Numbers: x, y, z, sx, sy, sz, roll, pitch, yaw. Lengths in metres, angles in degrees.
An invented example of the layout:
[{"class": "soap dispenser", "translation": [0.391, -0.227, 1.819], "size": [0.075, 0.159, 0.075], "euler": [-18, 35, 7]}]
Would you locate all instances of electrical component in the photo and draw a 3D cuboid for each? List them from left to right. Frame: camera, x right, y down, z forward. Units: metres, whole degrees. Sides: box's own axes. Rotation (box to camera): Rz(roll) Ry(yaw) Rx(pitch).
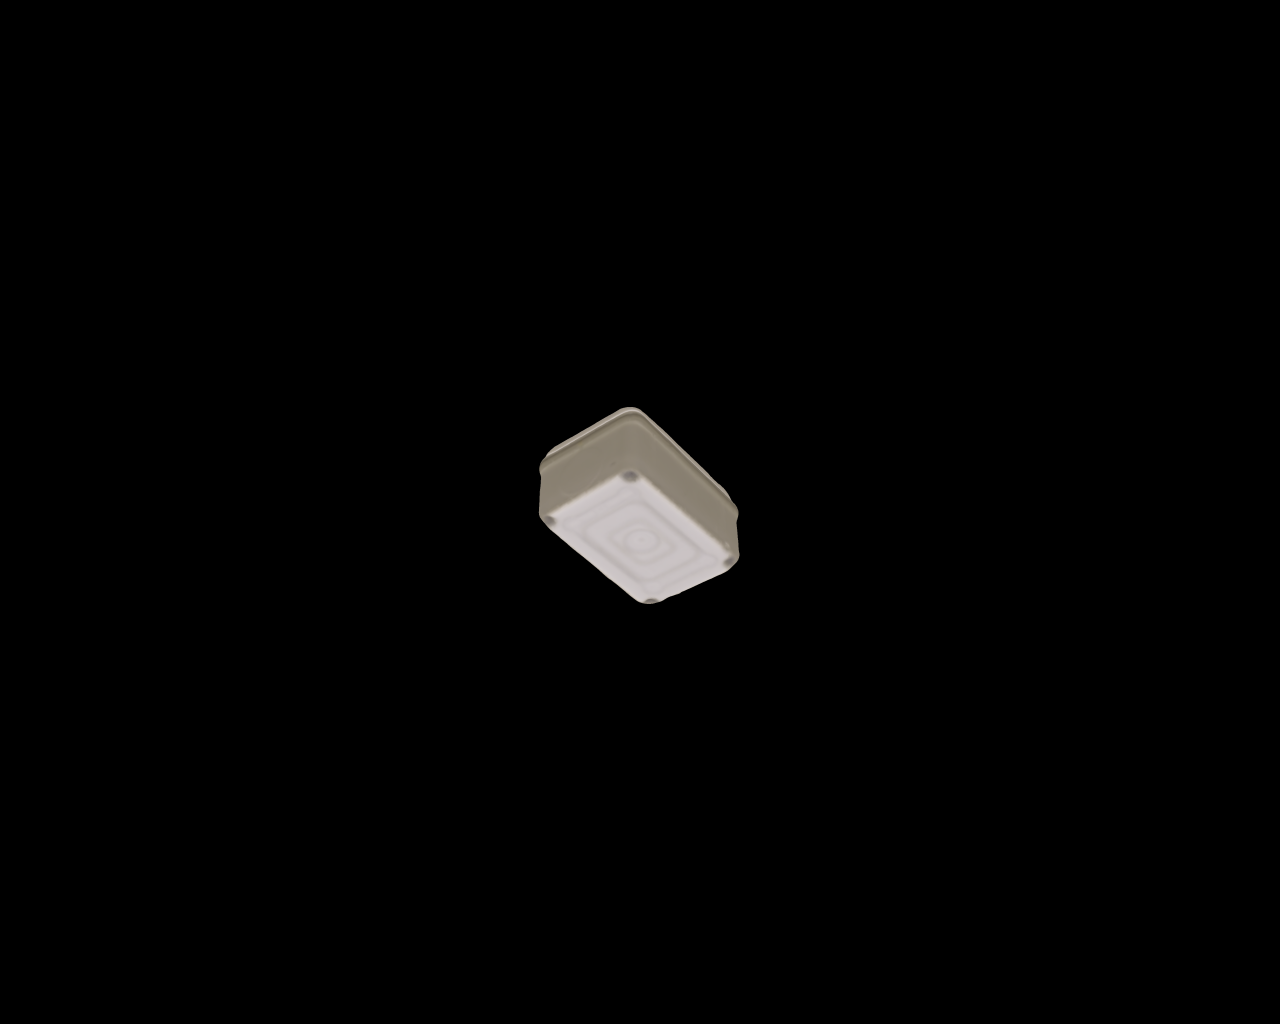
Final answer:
[{"class": "electrical component", "translation": [0.001, -0.003, 0.650], "size": [0.078, 0.057, 0.113], "euler": [-27, -49, 26]}]
